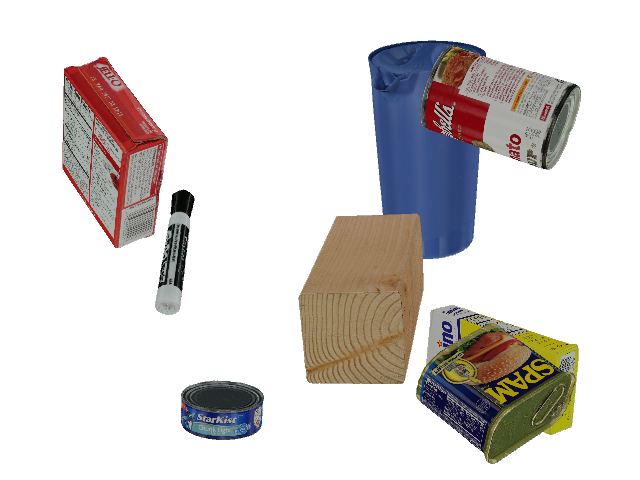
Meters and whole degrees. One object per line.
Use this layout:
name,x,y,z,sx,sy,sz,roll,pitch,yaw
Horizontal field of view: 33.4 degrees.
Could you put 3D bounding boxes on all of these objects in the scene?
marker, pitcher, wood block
marker,-0.114,0.006,0.843,0.020,0.121,0.020,1,-42,0
pitcher,0.134,-0.110,1.261,0.149,0.243,0.145,-4,25,-1
wood block,0.045,0.050,1.020,0.091,0.090,0.206,-1,20,10

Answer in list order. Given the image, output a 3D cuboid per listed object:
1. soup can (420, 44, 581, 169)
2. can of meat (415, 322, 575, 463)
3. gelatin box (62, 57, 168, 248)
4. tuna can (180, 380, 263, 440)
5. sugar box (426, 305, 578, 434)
soup can,0.136,-0.101,0.805,0.102,0.068,0.068,22,9,22
can of meat,0.141,0.120,0.868,0.101,0.057,0.084,-23,44,-34
gelatin box,-0.124,-0.052,0.633,0.030,0.073,0.089,-23,-30,-30
tuna can,-0.102,0.176,1.109,0.086,0.034,0.086,3,12,-1
sugar box,0.193,0.137,1.160,0.048,0.093,0.177,-10,18,-43
